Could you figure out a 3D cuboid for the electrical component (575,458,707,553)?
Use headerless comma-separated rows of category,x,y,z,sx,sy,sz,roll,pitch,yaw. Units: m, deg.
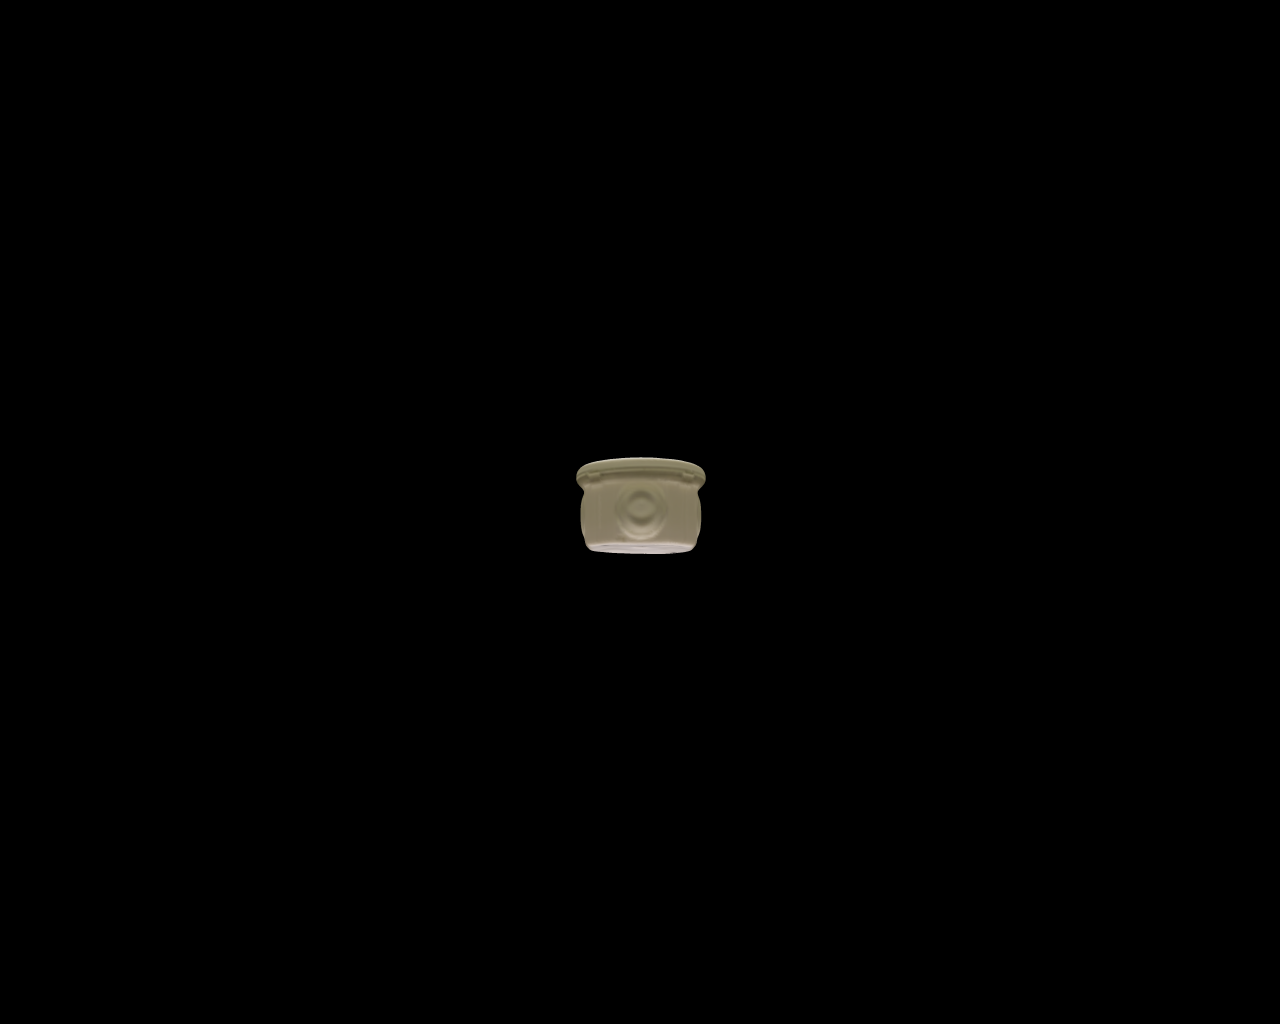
electrical component,0.001,-0.003,0.650,0.080,0.051,0.080,0,-7,0
